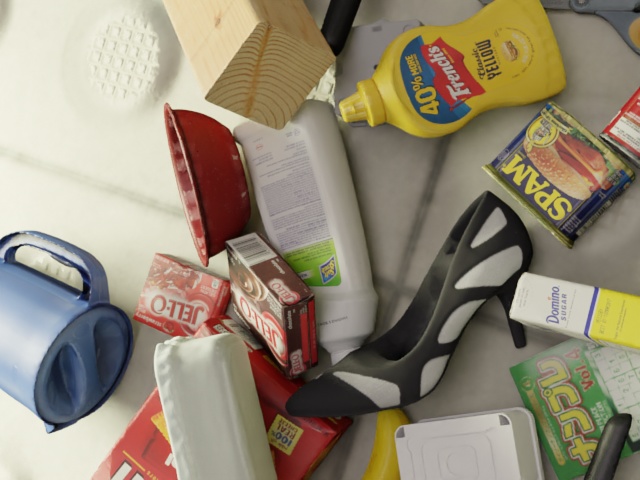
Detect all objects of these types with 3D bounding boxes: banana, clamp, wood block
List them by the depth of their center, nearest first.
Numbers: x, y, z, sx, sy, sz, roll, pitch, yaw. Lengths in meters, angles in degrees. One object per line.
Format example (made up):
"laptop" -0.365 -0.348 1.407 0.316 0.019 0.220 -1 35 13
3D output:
"clamp" 0.218 0.223 0.862 0.171 0.039 0.120 -28 75 -2
"banana" 0.037 0.232 0.974 0.070 0.037 0.198 31 96 43
"wood block" -0.076 -0.209 0.985 0.091 0.090 0.206 -49 44 26
"clamp" 0.037 -0.268 1.002 0.210 0.036 0.165 -42 44 11

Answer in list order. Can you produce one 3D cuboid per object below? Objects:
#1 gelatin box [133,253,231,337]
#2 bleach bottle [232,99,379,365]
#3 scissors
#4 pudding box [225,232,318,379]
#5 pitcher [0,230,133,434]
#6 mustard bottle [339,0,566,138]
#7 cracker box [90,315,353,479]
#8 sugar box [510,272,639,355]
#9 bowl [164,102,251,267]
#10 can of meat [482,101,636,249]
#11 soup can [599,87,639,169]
"gelatin box" -0.136 0.061 1.072 0.089 0.030 0.073 21 94 25
"bleach bottle" -0.007 0.001 1.002 0.103 0.067 0.251 -18 81 35
"scissors" 0.240 -0.191 0.934 0.202 0.016 0.096 -9 81 24
"pudding box" -0.044 0.058 0.982 0.114 0.039 0.090 48 150 44
"pitcher" -0.319 0.074 1.103 0.243 0.145 0.149 25 61 28
"mustard bottle" 0.109 -0.142 0.926 0.191 0.058 0.096 -20 93 -3
"cracker box" -0.099 0.204 1.006 0.164 0.072 0.214 39 100 13
"sugar box" 0.249 0.067 0.845 0.176 0.093 0.048 15 86 27
"bowl" -0.104 -0.058 1.024 0.055 0.162 0.162 -14 77 -11
"can of meat" 0.206 -0.057 0.914 0.084 0.057 0.102 -47 69 10
"soup can" 0.288 -0.105 0.874 0.068 0.068 0.102 42 101 22
